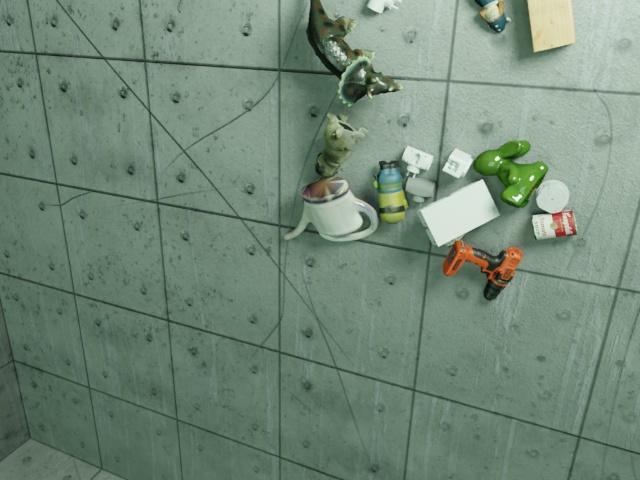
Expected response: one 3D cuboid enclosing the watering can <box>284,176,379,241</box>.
[{"bbox_3d":[0.005,-0.079,1.564,0.347,0.106,0.220,-5,129,27],"label":"watering can"}]
